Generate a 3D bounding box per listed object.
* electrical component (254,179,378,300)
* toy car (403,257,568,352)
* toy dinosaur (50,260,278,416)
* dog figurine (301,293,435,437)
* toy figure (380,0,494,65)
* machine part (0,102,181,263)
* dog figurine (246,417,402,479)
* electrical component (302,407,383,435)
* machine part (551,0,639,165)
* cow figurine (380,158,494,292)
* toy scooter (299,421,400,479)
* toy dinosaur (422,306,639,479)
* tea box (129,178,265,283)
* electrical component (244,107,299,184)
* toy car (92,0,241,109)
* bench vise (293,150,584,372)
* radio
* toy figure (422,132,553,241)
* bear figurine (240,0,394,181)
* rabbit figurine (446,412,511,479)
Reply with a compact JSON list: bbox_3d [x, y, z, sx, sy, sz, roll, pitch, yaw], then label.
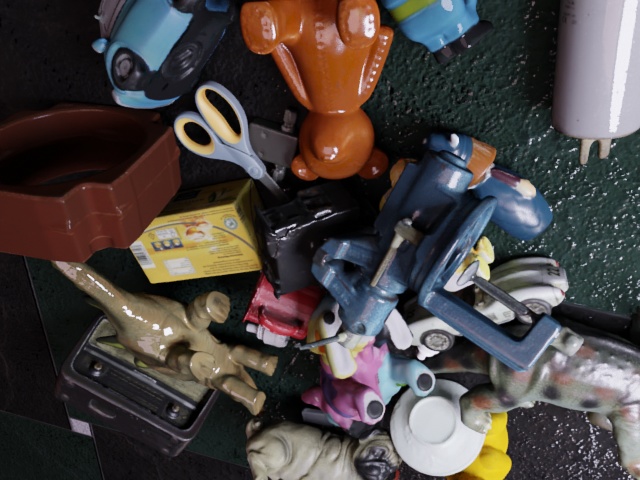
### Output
[{"bbox_3d":[-0.001,-0.002,0.606,0.134,0.058,0.114,-19,137,-14],"label":"electrical component"},{"bbox_3d":[0.187,0.074,0.631,0.202,0.073,0.056,-25,112,29],"label":"toy car"},{"bbox_3d":[-0.206,0.126,0.716,0.199,0.105,0.470,-1,139,32],"label":"toy dinosaur"},{"bbox_3d":[0.032,0.162,0.691,0.191,0.108,0.219,62,154,5],"label":"dog figurine"},{"bbox_3d":[0.074,-0.231,0.443,0.082,0.089,0.180,-31,109,22],"label":"toy figure"},{"bbox_3d":[-0.270,-0.069,0.583,0.202,0.201,0.087,7,127,11],"label":"machine part"},{"bbox_3d":[0.004,0.296,0.781,0.190,0.121,0.172,-37,93,6],"label":"dog figurine"},{"bbox_3d":[0.036,0.263,0.821,0.119,0.048,0.074,1,124,16],"label":"electrical component"},{"bbox_3d":[0.237,-0.175,0.443,0.079,0.079,0.242,0,125,16],"label":"machine part"},{"bbox_3d":[0.113,-0.011,0.601,0.098,0.068,0.167,-28,111,36],"label":"cow figurine"},{"bbox_3d":[0.032,0.369,0.880,0.184,0.075,0.135,19,127,6],"label":"toy scooter"},{"bbox_3d":[0.285,0.149,0.637,0.405,0.131,0.192,6,113,17],"label":"toy dinosaur"},{"bbox_3d":[-0.151,-0.009,0.673,0.170,0.068,0.098,-7,123,19],"label":"tea box"},{"bbox_3d":[-0.055,-0.110,0.605,0.063,0.021,0.094,19,128,3],"label":"electrical component"},{"bbox_3d":[-0.158,-0.211,0.518,0.103,0.109,0.161,44,116,6],"label":"toy car"},{"bbox_3d":[0.114,0.046,0.500,0.241,0.129,0.223,35,98,19],"label":"bench vise"},{"bbox_3d":[-0.279,0.223,0.831,0.229,0.131,0.073,30,128,-6],"label":"radio"},{"bbox_3d":[0.169,-0.061,0.555,0.154,0.058,0.064,40,119,-7],"label":"toy figure"},{"bbox_3d":[0.006,-0.132,0.510,0.120,0.132,0.195,4,119,12],"label":"bear figurine"},{"bbox_3d":[0.204,0.326,0.741,0.122,0.173,0.162,-6,118,15],"label":"rabbit figurine"}]
